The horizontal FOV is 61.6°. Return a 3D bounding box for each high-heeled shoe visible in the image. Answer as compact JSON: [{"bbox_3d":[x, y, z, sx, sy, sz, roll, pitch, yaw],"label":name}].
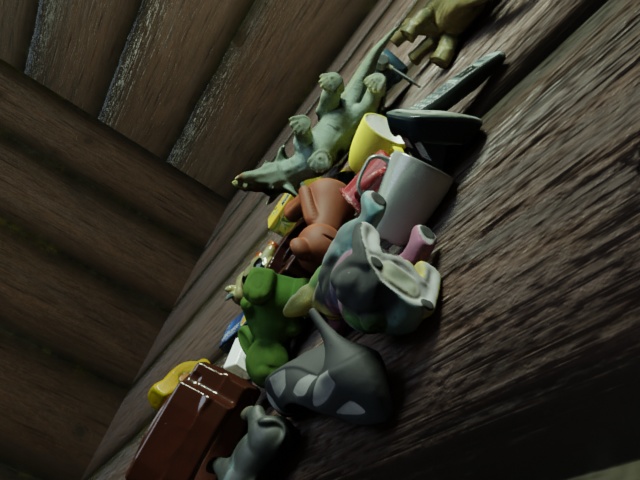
[{"bbox_3d":[0.011,0.181,0.598,0.086,0.145,0.248,-19,-35,-27],"label":"high-heeled shoe"}]

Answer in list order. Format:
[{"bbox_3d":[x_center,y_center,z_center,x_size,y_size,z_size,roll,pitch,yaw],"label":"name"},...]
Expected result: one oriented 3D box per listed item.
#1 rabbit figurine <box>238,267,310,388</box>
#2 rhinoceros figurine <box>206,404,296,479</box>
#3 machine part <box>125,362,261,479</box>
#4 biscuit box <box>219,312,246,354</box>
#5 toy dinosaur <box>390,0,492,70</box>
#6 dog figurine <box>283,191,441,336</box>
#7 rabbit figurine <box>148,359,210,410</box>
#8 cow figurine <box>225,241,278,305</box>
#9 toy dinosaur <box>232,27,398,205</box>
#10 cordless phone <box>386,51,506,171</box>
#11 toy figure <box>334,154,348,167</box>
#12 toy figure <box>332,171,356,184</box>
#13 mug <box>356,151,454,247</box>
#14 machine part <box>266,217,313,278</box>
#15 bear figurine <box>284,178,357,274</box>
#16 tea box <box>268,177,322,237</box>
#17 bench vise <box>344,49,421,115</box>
[{"bbox_3d":[-0.083,0.143,0.838,0.159,0.121,0.170,145,139,-64],"label":"rabbit figurine"},{"bbox_3d":[-0.090,0.292,0.636,0.190,0.073,0.112,-59,21,-5],"label":"rhinoceros figurine"},{"bbox_3d":[-0.173,0.277,0.750,0.201,0.087,0.201,-60,-12,-14],"label":"machine part"},{"bbox_3d":[-0.122,0.163,1.017,0.202,0.063,0.059,-42,20,45],"label":"biscuit box"},{"bbox_3d":[0.240,-0.417,0.963,0.198,0.105,0.472,-52,20,9],"label":"toy dinosaur"},{"bbox_3d":[0.035,0.065,0.626,0.219,0.108,0.192,-51,18,39],"label":"dog figurine"},{"bbox_3d":[-0.282,0.331,1.110,0.162,0.122,0.173,-76,4,-59],"label":"rabbit figurine"},{"bbox_3d":[-0.140,0.089,1.202,0.127,0.085,0.195,-59,14,-29],"label":"cow figurine"},{"bbox_3d":[0.021,-0.206,1.014,0.405,0.131,0.192,-47,-4,-14],"label":"toy dinosaur"},{"bbox_3d":[0.187,-0.185,0.715,0.184,0.088,0.147,-40,16,5],"label":"cordless phone"},{"bbox_3d":[0.024,-0.234,1.313,0.082,0.089,0.180,-59,15,25],"label":"toy figure"},{"bbox_3d":[0.028,-0.093,1.074,0.154,0.058,0.064,-41,40,44],"label":"toy figure"},{"bbox_3d":[0.096,-0.052,0.671,0.081,0.109,0.107,-104,38,-81],"label":"mug"},{"bbox_3d":[-0.045,0.032,1.051,0.179,0.056,0.179,-51,16,20],"label":"machine part"},{"bbox_3d":[0.000,-0.005,0.871,0.132,0.120,0.196,-48,22,46],"label":"bear figurine"},{"bbox_3d":[-0.057,-0.091,1.323,0.169,0.068,0.098,-55,14,8],"label":"tea box"},{"bbox_3d":[0.079,-0.283,1.133,0.240,0.129,0.223,-43,3,-15],"label":"bench vise"}]
